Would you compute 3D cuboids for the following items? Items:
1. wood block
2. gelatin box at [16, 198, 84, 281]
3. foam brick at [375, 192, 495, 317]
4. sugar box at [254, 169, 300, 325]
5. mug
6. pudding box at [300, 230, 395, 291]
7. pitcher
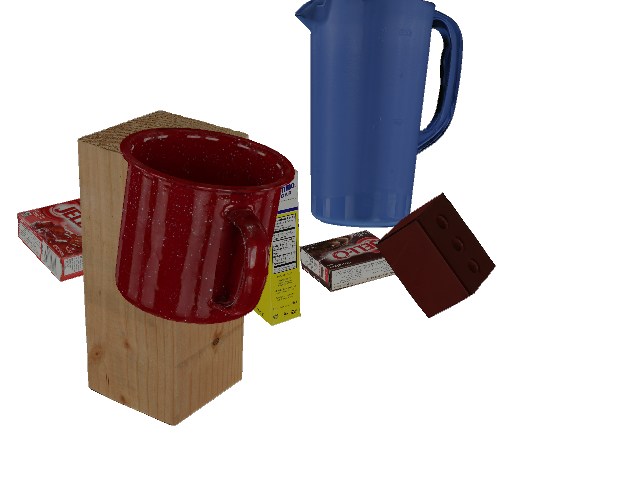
[{"bbox_3d":[-0.115,0.019,0.799,0.090,0.206,0.090,18,28,29],"label":"wood block"},{"bbox_3d":[-0.230,-0.004,0.994,0.073,0.030,0.089,-17,40,-36],"label":"gelatin box"},{"bbox_3d":[0.094,0.013,0.869,0.051,0.078,0.052,-33,5,39],"label":"foam brick"},{"bbox_3d":[-0.062,-0.005,1.183,0.048,0.176,0.093,-17,28,-27],"label":"sugar box"},{"bbox_3d":[-0.060,-0.003,0.566,0.093,0.081,0.117,-4,27,-34],"label":"mug"},{"bbox_3d":[0.041,0.027,1.484,0.113,0.039,0.090,-16,27,-23],"label":"pudding box"},{"bbox_3d":[0.059,-0.140,1.144,0.149,0.243,0.144,6,9,24],"label":"pitcher"}]
